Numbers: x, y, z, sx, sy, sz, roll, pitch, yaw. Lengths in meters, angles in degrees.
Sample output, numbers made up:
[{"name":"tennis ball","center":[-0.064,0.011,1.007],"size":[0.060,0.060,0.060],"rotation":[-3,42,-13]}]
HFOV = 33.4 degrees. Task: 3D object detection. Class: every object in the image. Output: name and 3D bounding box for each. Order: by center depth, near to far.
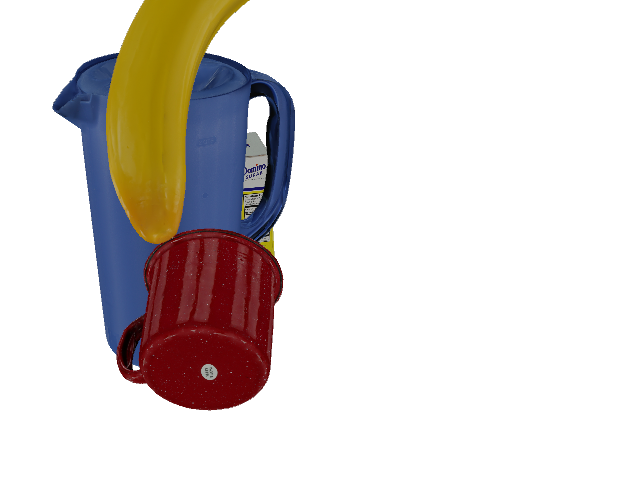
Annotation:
[{"name":"banana","center":[-0.059,-0.089,0.503],"size":[0.070,0.197,0.037],"rotation":[19,-29,12]},{"name":"mug","center":[-0.082,0.057,0.683],"size":[0.117,0.081,0.093],"rotation":[-20,-50,18]},{"name":"pitcher","center":[-0.112,-0.025,0.856],"size":[0.149,0.243,0.144],"rotation":[11,28,17]},{"name":"sugar box","center":[-0.087,-0.037,1.330],"size":[0.048,0.176,0.093],"rotation":[-9,24,-10]}]
